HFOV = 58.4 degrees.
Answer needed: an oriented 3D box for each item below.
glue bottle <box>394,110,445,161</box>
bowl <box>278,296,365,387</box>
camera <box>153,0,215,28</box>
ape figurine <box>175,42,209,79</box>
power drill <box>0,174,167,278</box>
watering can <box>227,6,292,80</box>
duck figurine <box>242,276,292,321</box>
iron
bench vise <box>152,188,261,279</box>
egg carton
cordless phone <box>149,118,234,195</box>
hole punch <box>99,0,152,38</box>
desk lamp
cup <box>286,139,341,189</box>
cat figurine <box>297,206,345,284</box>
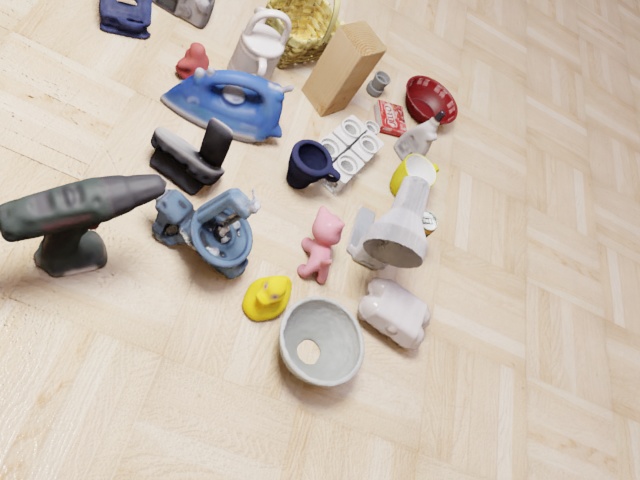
[{"bbox_3d":[0.245,-0.249,1.364,0.037,0.173,0.078,-21,73,-35],"label":"glue bottle"},{"bbox_3d":[-0.007,0.191,1.030,0.168,0.074,0.167,13,57,-21],"label":"bowl"},{"bbox_3d":[-0.298,-0.588,1.316,0.143,0.100,0.137,28,53,-11],"label":"camera"},{"bbox_3d":[-0.265,-0.382,1.217,0.078,0.092,0.076,-16,71,-34],"label":"ape figurine"},{"bbox_3d":[-0.364,-0.025,0.879,0.230,0.208,0.075,-14,70,-34],"label":"power drill"},{"bbox_3d":[-0.131,-0.434,1.256,0.101,0.193,0.172,-14,70,-34],"label":"watering can"},{"bbox_3d":[-0.085,0.093,1.038,0.077,0.086,0.105,49,52,5],"label":"duck figurine"},{"bbox_3d":[-0.185,-0.300,1.181,0.259,0.141,0.118,10,58,-23],"label":"iron"},{"bbox_3d":[-0.194,-0.032,0.967,0.208,0.219,0.121,21,54,-16],"label":"bench vise"},{"bbox_3d":[0.148,0.147,1.144,0.150,0.069,0.107,34,52,-7],"label":"egg carton"},{"bbox_3d":[-0.232,-0.184,1.059,0.148,0.184,0.094,33,52,-7],"label":"cordless phone"},{"bbox_3d":[-0.407,-0.494,1.208,0.109,0.091,0.101,2,61,-27],"label":"hole punch"},{"bbox_3d":[0.140,-0.022,1.147,0.118,0.213,0.203,26,53,-12],"label":"desk lamp"},{"bbox_3d":[-0.020,-0.144,1.208,0.118,0.094,0.092,32,52,-8],"label":"cup"},{"bbox_3d":[0.010,0.004,1.122,0.067,0.117,0.128,16,56,-20],"label":"cat figurine"}]
